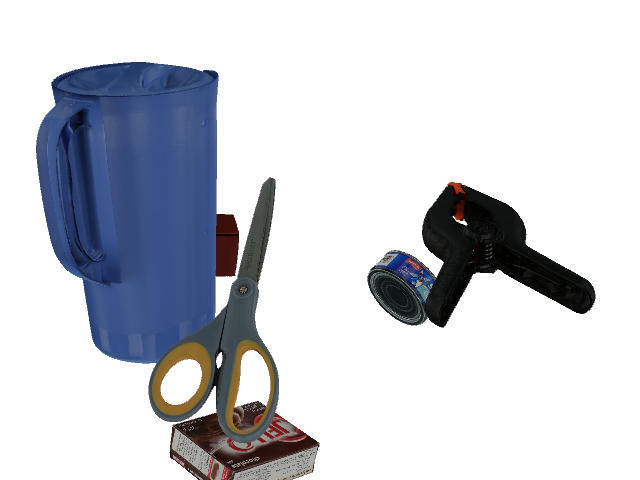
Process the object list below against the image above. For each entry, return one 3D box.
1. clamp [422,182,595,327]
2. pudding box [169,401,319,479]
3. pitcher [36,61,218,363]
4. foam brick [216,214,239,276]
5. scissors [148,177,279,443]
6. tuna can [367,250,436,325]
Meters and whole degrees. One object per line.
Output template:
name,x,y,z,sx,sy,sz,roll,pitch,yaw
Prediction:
clamp,0.132,0.008,0.799,0.120,0.039,0.171,5,34,-3
pudding box,-0.072,0.196,1.003,0.113,0.039,0.090,-11,28,-44
pitcher,-0.154,-0.021,0.891,0.149,0.243,0.145,-6,21,-13
foam brick,-0.128,0.005,1.140,0.078,0.051,0.053,0,25,-9
scissors,-0.071,0.045,0.737,0.096,0.202,0.016,-8,-32,2
tuna can,0.095,0.055,1.210,0.033,0.086,0.086,-43,23,-27
